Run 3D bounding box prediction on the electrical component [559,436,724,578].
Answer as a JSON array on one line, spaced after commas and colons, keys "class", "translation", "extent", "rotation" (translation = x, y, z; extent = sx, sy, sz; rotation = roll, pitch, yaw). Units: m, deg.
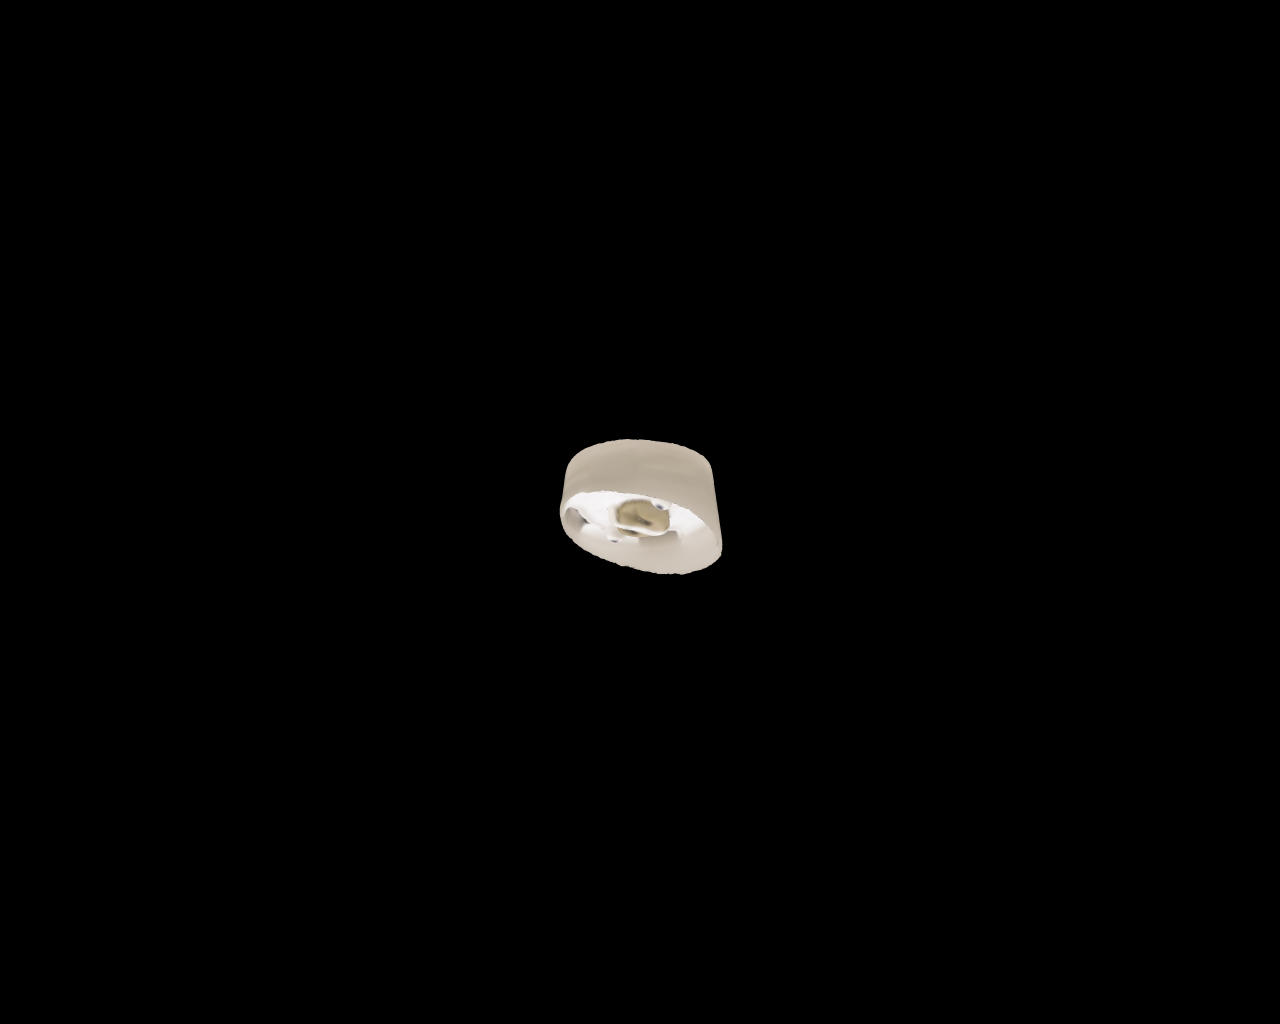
[{"class": "electrical component", "translation": [0.001, -0.003, 0.650], "extent": [0.099, 0.064, 0.099], "rotation": [0, -23, 0]}]
